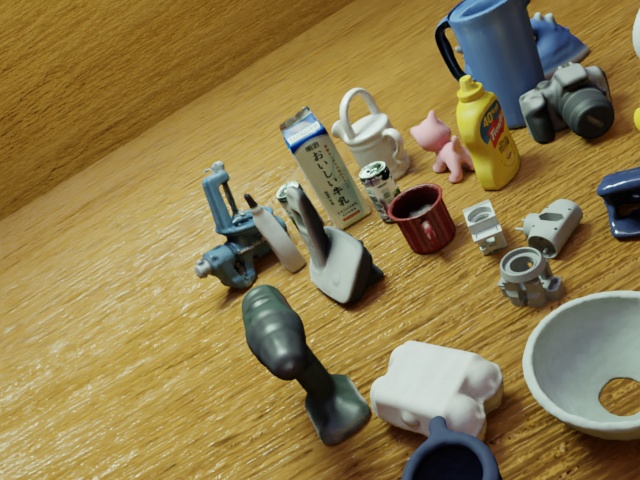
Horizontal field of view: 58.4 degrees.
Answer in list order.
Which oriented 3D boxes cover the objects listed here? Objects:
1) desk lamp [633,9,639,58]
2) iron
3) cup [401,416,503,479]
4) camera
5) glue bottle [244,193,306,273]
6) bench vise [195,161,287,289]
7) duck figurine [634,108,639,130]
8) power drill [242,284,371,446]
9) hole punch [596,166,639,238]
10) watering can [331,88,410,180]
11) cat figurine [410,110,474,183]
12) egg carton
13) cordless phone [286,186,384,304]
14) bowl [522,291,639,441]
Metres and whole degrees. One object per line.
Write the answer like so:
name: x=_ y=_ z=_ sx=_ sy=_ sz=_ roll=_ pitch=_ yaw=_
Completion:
desk lamp: x=0.522 y=-0.227 z=0.744 sx=0.118 sy=0.214 sz=0.203 roll=-29 pitch=30 yaw=7
iron: x=0.405 y=-0.384 z=1.165 sx=0.258 sy=0.142 sz=0.118 roll=-26 pitch=30 yaw=12
cup: x=0.133 y=0.236 z=0.542 sx=0.091 sy=0.095 sz=0.117 roll=-25 pitch=30 yaw=13
camera: x=0.418 y=-0.226 z=0.957 sx=0.143 sy=0.101 sz=0.137 roll=-22 pitch=31 yaw=18
glue bottle: x=-0.092 y=-0.018 z=1.059 sx=0.037 sy=0.173 sz=0.078 roll=-39 pitch=30 yaw=-12
bench vise: x=-0.169 y=-0.027 z=1.098 sx=0.121 sy=0.220 sz=0.207 roll=-11 pitch=36 yaw=33
duck figurine: x=0.519 y=-0.207 z=0.847 sx=0.104 sy=0.086 sz=0.077 roll=-13 pitch=35 yaw=30
power drill: x=-0.023 y=0.151 z=0.702 sx=0.075 sy=0.209 sz=0.229 roll=-36 pitch=30 yaw=-6
hole punch: x=0.414 y=-0.067 z=0.732 sx=0.108 sy=0.091 sz=0.101 roll=-11 pitch=36 yaw=33
watering can: x=0.092 y=-0.211 z=1.151 sx=0.172 sy=0.194 sz=0.101 roll=-9 pitch=37 yaw=36
cat figurine: x=0.225 y=-0.181 z=1.057 sx=0.067 sy=0.118 sz=0.127 roll=-35 pitch=29 yaw=-5
egg carton: x=0.131 y=0.176 z=0.659 sx=0.149 sy=0.070 sz=0.107 roll=2 pitch=44 yaw=45
cordless phone: x=0.008 y=0.003 z=0.918 sx=0.094 sy=0.185 sz=0.147 roll=-41 pitch=30 yaw=-15
bowl: x=0.293 y=0.133 z=0.564 sx=0.167 sy=0.075 sz=0.167 roll=-24 pitch=30 yaw=15
